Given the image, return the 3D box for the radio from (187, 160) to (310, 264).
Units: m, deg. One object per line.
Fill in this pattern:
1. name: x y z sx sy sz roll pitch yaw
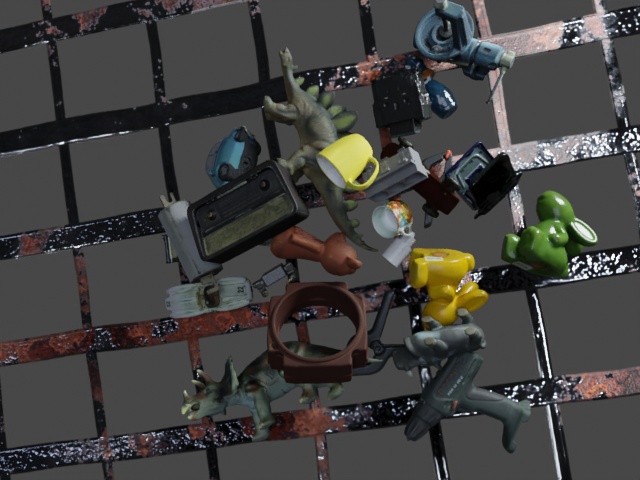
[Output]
1. radio: -0.149 -0.056 1.086 0.230 0.073 0.131 -27 74 13

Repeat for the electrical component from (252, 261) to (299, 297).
1. electrical component: -0.097 0.085 1.171 0.102 0.078 0.045 -31 93 -6

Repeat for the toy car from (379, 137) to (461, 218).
1. toy car: 0.207 -0.130 1.122 0.202 0.053 0.089 44 110 22

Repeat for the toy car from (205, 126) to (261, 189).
1. toy car: -0.201 -0.169 1.185 0.103 0.109 0.161 6 79 24

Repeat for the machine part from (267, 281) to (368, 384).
1. machine part: -0.005 0.183 1.095 0.201 0.087 0.201 -1 51 1

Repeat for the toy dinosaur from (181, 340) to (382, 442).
1. toy dinosaur: -0.086 0.286 1.143 0.405 0.131 0.192 -27 63 -8

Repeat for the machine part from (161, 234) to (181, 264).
1. machine part: -0.289 0.009 1.218 0.139 0.039 0.084 -13 78 7

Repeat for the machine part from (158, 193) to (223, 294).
1. machine part: -0.279 0.004 1.159 0.079 0.079 0.243 -30 80 4

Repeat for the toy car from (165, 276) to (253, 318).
1. toy car: -0.249 0.127 1.197 0.202 0.056 0.073 -10 87 5

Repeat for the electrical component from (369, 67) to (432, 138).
1. electrical component: 0.173 -0.287 1.142 0.115 0.058 0.134 -7 99 34

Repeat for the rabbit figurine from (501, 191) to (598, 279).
1. rabbit figurine: 0.478 -0.018 1.096 0.159 0.121 0.170 23 75 3

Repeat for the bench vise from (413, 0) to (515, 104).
1. bench vise: 0.280 -0.407 1.081 0.224 0.240 0.129 38 95 23

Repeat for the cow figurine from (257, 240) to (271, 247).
1. cow figurine: -0.184 -0.035 1.177 0.167 0.098 0.068 19 96 6

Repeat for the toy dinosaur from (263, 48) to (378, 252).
1. toy dinosaur: 0.002 -0.184 1.162 0.199 0.105 0.470 -15 97 1

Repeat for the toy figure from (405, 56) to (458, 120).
1. toy figure: 0.234 -0.331 1.163 0.154 0.064 0.058 54 131 10

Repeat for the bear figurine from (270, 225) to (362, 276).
1. bear figurine: -0.003 0.001 1.146 0.196 0.120 0.132 11 78 1

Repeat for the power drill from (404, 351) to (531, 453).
1. power drill: 0.313 0.356 1.119 0.207 0.086 0.232 27 88 14

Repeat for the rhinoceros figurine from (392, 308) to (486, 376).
1. rhinoceros figurine: 0.238 0.211 1.090 0.190 0.073 0.112 -20 130 7

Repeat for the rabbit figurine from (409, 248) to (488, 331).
1. rabbit figurine: 0.260 0.108 1.128 0.162 0.122 0.173 1 102 -3

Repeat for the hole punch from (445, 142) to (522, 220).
1. hole punch: 0.340 -0.129 1.129 0.142 0.115 0.092 -46 42 -4
